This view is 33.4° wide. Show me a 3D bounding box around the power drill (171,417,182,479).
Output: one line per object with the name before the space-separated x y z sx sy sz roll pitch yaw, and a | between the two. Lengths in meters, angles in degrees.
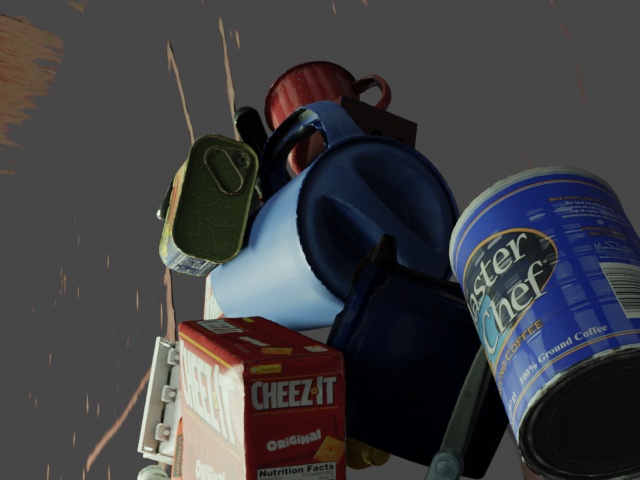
power drill | -0.074 0.199 0.968 0.188 0.057 0.184 -36 41 50

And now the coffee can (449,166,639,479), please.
coffee can | 0.134 0.043 0.563 0.103 0.102 0.140 -57 28 31

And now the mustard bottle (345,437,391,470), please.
mustard bottle | -0.008 0.127 0.813 0.192 0.096 0.058 21 105 56

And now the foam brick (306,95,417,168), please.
foam brick | 0.035 -0.079 0.896 0.051 0.078 0.053 -24 53 58

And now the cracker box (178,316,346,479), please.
cracker box | -0.043 0.166 0.688 0.164 0.072 0.214 -170 78 -69

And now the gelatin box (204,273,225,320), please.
gelatin box | -0.093 0.054 1.142 0.089 0.030 0.073 -46 36 45

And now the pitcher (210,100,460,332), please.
pitcher | -0.006 0.001 0.862 0.243 0.145 0.149 -25 40 63

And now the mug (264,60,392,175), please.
mug | 0.013 -0.109 0.971 0.117 0.093 0.081 -28 41 6

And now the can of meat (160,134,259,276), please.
can of meat | -0.093 -0.025 0.873 0.084 0.057 0.102 147 136 -69

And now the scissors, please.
scissors | 0.088 0.154 0.641 0.202 0.096 0.016 -56 -14 8

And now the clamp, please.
clamp | -0.044 -0.053 1.045 0.171 0.039 0.120 77 170 -77

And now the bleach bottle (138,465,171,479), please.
bleach bottle | -0.152 0.307 1.001 0.251 0.102 0.068 -116 30 -57
